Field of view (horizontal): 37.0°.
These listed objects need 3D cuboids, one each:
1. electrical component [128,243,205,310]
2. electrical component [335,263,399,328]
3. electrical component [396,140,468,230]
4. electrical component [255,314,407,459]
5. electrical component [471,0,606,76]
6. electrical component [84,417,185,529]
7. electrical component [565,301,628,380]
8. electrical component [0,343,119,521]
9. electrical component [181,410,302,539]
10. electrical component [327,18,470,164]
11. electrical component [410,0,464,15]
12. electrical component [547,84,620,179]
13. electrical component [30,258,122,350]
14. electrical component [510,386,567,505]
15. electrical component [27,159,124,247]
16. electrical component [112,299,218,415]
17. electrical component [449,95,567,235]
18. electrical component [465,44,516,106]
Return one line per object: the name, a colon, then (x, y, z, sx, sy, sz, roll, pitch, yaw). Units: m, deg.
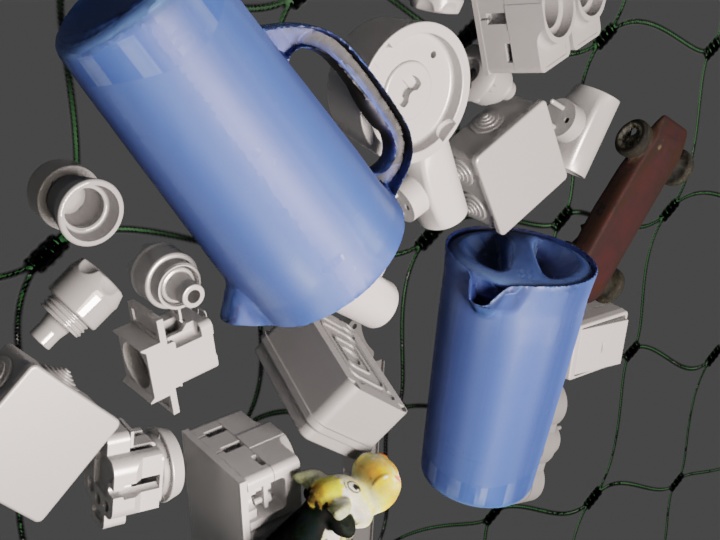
electrical component: (-0.133, 0.008, 0.758, 0.043, 0.062, 0.043, -19, 121, -34)
electrical component: (0.000, 0.000, 0.881, 0.077, 0.043, 0.079, 28, 90, -44)
electrical component: (0.047, -0.066, 0.890, 0.079, 0.043, 0.077, -37, 130, -21)
electrical component: (-0.025, 0.086, 0.849, 0.057, 0.113, 0.078, -46, 135, 11)
electrical component: (0.133, -0.256, 0.826, 0.105, 0.060, 0.186, -38, 124, -42)
electrical component: (-0.167, 0.148, 0.799, 0.057, 0.058, 0.078, -7, 114, -35)
electrical component: (0.221, 0.069, 1.091, 0.096, 0.061, 0.061, -13, 118, -36)
electrical component: (-0.230, 0.109, 0.733, 0.099, 0.048, 0.099, -52, 134, -9)
electrical component: (-0.090, 0.200, 0.867, 0.062, 0.089, 0.150, -19, 121, -33)
electrical component: (0.025, -0.141, 0.823, 0.108, 0.060, 0.108, -18, 121, -33)
electrical component: (0.062, -0.229, 0.825, 0.043, 0.043, 0.062, -6, 112, -39)
electrical component: (0.192, -0.132, 0.983, 0.079, 0.043, 0.077, 19, 97, -44)
electrical component: (-0.195, 0.026, 0.727, 0.062, 0.043, 0.043, -47, 133, -12)
electrical component: (0.182, 0.175, 1.114, 0.074, 0.052, 0.138, 0, 110, -41)
electrical component: (-0.185, -0.045, 0.694, 0.045, 0.055, 0.045, -18, 121, -34)
electrical component: (-0.140, 0.059, 0.790, 0.064, 0.042, 0.081, -24, 125, -32)
electrical component: (0.126, -0.095, 0.940, 0.100, 0.048, 0.099, -41, 131, -18)
electrical component: (0.107, -0.158, 0.899, 0.062, 0.048, 0.048, 13, 101, -50)
